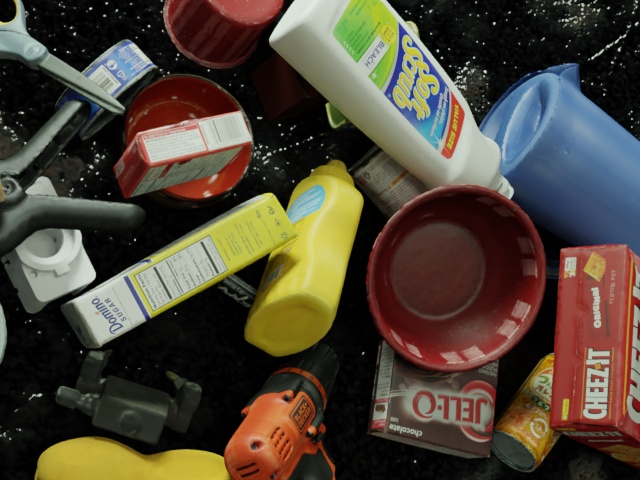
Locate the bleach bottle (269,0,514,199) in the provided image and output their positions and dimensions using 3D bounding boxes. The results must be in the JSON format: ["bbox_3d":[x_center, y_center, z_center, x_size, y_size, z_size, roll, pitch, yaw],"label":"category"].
[{"bbox_3d":[0.077,-0.121,0.915,0.250,0.068,0.102,41,60,-19],"label":"bleach bottle"}]

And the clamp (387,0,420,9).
[{"bbox_3d":[-0.007,-0.304,1.024,0.209,0.036,0.164,-3,76,-27],"label":"clamp"}]

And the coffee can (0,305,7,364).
[{"bbox_3d":[-0.277,0.076,0.726,0.102,0.141,0.103,7,72,-24],"label":"coffee can"}]

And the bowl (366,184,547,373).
[{"bbox_3d":[0.110,0.030,0.919,0.162,0.055,0.162,-2,99,-13],"label":"bowl"}]

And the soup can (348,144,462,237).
[{"bbox_3d":[0.082,-0.045,0.975,0.102,0.069,0.068,48,61,-5],"label":"soup can"}]

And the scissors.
[{"bbox_3d":[-0.240,-0.137,0.826,0.096,0.016,0.202,-33,61,-15],"label":"scissors"}]

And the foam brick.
[{"bbox_3d":[-0.018,-0.143,0.950,0.052,0.078,0.051,-21,89,-29],"label":"foam brick"}]

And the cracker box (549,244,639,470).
[{"bbox_3d":[0.291,0.116,0.979,0.213,0.072,0.164,30,61,-47],"label":"cracker box"}]

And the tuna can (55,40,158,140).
[{"bbox_3d":[-0.173,-0.122,0.864,0.033,0.086,0.086,46,62,-6],"label":"tuna can"}]

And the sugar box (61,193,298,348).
[{"bbox_3d":[-0.111,0.025,0.832,0.176,0.093,0.048,-32,95,-19],"label":"sugar box"}]

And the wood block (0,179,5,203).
[{"bbox_3d":[-0.332,-0.053,0.718,0.206,0.091,0.090,-18,58,-9],"label":"wood block"}]

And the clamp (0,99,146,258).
[{"bbox_3d":[-0.224,-0.040,0.782,0.171,0.039,0.120,-14,57,-13],"label":"clamp"}]

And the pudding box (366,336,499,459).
[{"bbox_3d":[0.102,0.140,0.948,0.113,0.039,0.090,16,69,-21],"label":"pudding box"}]

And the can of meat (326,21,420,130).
[{"bbox_3d":[0.050,-0.152,0.997,0.083,0.058,0.102,-4,78,-25],"label":"can of meat"}]

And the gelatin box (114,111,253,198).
[{"bbox_3d":[-0.106,-0.066,0.814,0.089,0.073,0.030,-16,81,-27],"label":"gelatin box"}]

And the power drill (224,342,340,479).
[{"bbox_3d":[0.008,0.189,0.855,0.187,0.057,0.184,58,28,-9],"label":"power drill"}]

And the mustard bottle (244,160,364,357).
[{"bbox_3d":[-0.006,0.001,0.898,0.058,0.096,0.191,31,46,-15],"label":"mustard bottle"}]

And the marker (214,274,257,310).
[{"bbox_3d":[-0.068,0.043,0.906,0.121,0.020,0.020,35,63,-12],"label":"marker"}]

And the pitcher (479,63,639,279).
[{"bbox_3d":[0.264,-0.040,1.038,0.242,0.149,0.145,32,49,-18],"label":"pitcher"}]

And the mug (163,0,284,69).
[{"bbox_3d":[-0.089,-0.217,0.934,0.117,0.082,0.093,50,61,-5],"label":"mug"}]
